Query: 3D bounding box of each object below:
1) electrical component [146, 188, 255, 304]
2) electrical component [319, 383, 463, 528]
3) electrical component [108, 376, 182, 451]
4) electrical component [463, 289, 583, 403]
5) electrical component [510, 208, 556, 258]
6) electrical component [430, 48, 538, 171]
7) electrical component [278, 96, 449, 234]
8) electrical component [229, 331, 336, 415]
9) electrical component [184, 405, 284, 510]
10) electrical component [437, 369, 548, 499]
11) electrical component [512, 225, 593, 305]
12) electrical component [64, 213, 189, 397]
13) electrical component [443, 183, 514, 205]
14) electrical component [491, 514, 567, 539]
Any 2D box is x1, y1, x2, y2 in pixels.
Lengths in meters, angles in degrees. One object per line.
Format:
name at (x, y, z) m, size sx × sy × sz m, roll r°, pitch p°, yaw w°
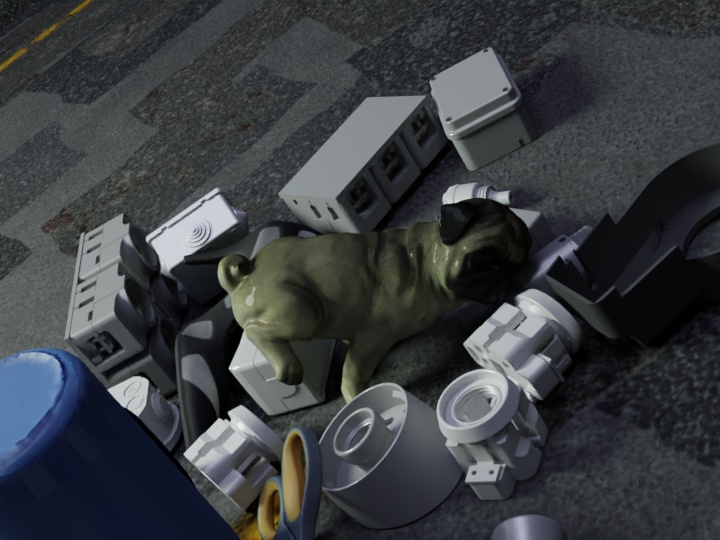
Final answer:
electrical component at (-0.148, -0.021, 1.058) m, size 0.100 × 0.099 × 0.048 m, roll -35°, pitch 60°, yaw -2°
electrical component at (0.017, 0.130, 0.757) m, size 0.099 × 0.064 × 0.099 m, roll -37°, pitch 26°, yaw 21°
electrical component at (-0.198, 0.136, 0.933) m, size 0.080 × 0.051 × 0.080 m, roll -23°, pitch 33°, yaw 16°
electrical component at (0.119, 0.051, 0.756) m, size 0.057 × 0.058 × 0.078 m, roll -45°, pitch 33°, yaw -12°
electrical component at (0.103, -0.009, 0.860) m, size 0.083 × 0.047 × 0.075 m, roll 13°, pitch 54°, yaw 50°
electrical component at (0.117, -0.158, 1.040) m, size 0.078 × 0.057 × 0.113 m, roll -27°, pitch 32°, yaw 11°
electrical component at (0.007, -0.099, 1.056) m, size 0.089 × 0.061 × 0.150 m, roll 9°, pitch 51°, yaw 49°
electrical component at (-0.063, 0.065, 0.897) m, size 0.061 × 0.061 × 0.096 m, roll -18°, pitch 35°, yaw 24°
electrical component at (-0.093, 0.142, 0.825) m, size 0.057 × 0.058 × 0.078 m, roll -46°, pitch 33°, yaw -14°
electrical component at (0.086, 0.103, 0.714) m, size 0.058 × 0.057 × 0.078 m, roll -9°, pitch 39°, yaw 34°
electrical component at (0.157, -0.004, 0.808) m, size 0.081 × 0.043 × 0.043 m, roll -36°, pitch 32°, yaw -3°
electrical component at (-0.220, 0.035, 1.038) m, size 0.060 × 0.105 × 0.186 m, roll -28°, pitch 32°, yaw 9°
electrical component at (0.105, -0.060, 0.940) m, size 0.061 × 0.035 × 0.035 m, roll -6°, pitch 41°, yaw 34°
electrical component at (0.099, 0.175, 0.617) m, size 0.045 × 0.045 × 0.055 m, roll -22°, pitch 34°, yaw 19°
